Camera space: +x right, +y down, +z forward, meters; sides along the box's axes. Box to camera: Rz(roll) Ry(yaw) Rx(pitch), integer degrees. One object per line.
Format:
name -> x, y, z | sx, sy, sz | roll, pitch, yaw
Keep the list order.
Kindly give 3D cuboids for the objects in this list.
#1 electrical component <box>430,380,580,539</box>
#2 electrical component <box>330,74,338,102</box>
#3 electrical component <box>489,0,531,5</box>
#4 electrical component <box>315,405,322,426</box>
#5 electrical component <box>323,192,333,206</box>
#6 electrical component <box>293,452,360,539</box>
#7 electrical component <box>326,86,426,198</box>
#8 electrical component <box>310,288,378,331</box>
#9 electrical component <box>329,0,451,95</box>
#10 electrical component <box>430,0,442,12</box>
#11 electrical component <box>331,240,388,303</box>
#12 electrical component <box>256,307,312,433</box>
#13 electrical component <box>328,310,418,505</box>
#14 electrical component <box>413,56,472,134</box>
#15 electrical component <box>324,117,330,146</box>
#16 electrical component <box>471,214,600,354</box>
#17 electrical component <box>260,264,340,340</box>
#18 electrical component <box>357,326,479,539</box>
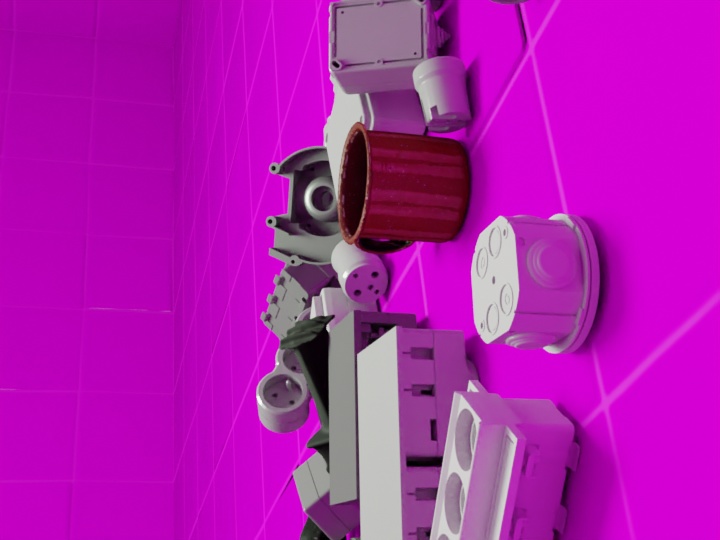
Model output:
electrical component -> 0.082, 0.136, 0.629 | 0.078, 0.063, 0.121 | -127, 42, -68
electrical component -> -0.003, -0.165, 1.055 | 0.081, 0.042, 0.063 | -115, 28, -62
electrical component -> 0.097, -0.210, 0.691 | 0.044, 0.044, 0.065 | 123, 152, -62
electrical component -> -0.021, 0.158, 1.061 | 0.044, 0.044, 0.065 | 148, 119, -72
electrical component -> -0.039, -0.075, 1.146 | 0.096, 0.061, 0.061 | 135, 134, -78
electrical component -> -0.015, 0.196, 0.999 | 0.076, 0.047, 0.083 | -40, 17, 1
electrical component -> 0.012, -0.122, 0.960 | 0.108, 0.056, 0.108 | -101, 21, -43
electrical component -> -0.021, 0.069, 1.033 | 0.096, 0.061, 0.061 | 110, 158, -46
electrical component -> 0.027, -0.181, 0.873 | 0.061, 0.096, 0.061 | 44, -136, -73
electrical component -> 0.041, -0.253, 0.889 | 0.080, 0.051, 0.080 | -177, 90, -75
electrical component -> 0.000, 0.000, 1.002 | 0.055, 0.045, 0.045 | -114, 31, -59
electrical component -> -0.059, 0.110, 1.105 | 0.073, 0.052, 0.138 | 92, -158, -52
electrical component -> 0.015, 0.116, 0.890 | 0.089, 0.062, 0.150 | 135, 136, -68
electrical component -> 0.063, -0.130, 0.806 | 0.040, 0.040, 0.046 | 125, 139, -64
electrical component -> -0.021, -0.148, 1.134 | 0.035, 0.035, 0.061 | 115, 155, -55
electrical component -> 0.099, 0.007, 0.614 | 0.080, 0.051, 0.080 | -177, 90, -75
electrical component -> -0.063, 0.028, 1.173 | 0.079, 0.063, 0.121 | 44, 147, 13
electrical component -> 0.042, 0.144, 0.783 | 0.105, 0.060, 0.186 | 135, 136, -68
